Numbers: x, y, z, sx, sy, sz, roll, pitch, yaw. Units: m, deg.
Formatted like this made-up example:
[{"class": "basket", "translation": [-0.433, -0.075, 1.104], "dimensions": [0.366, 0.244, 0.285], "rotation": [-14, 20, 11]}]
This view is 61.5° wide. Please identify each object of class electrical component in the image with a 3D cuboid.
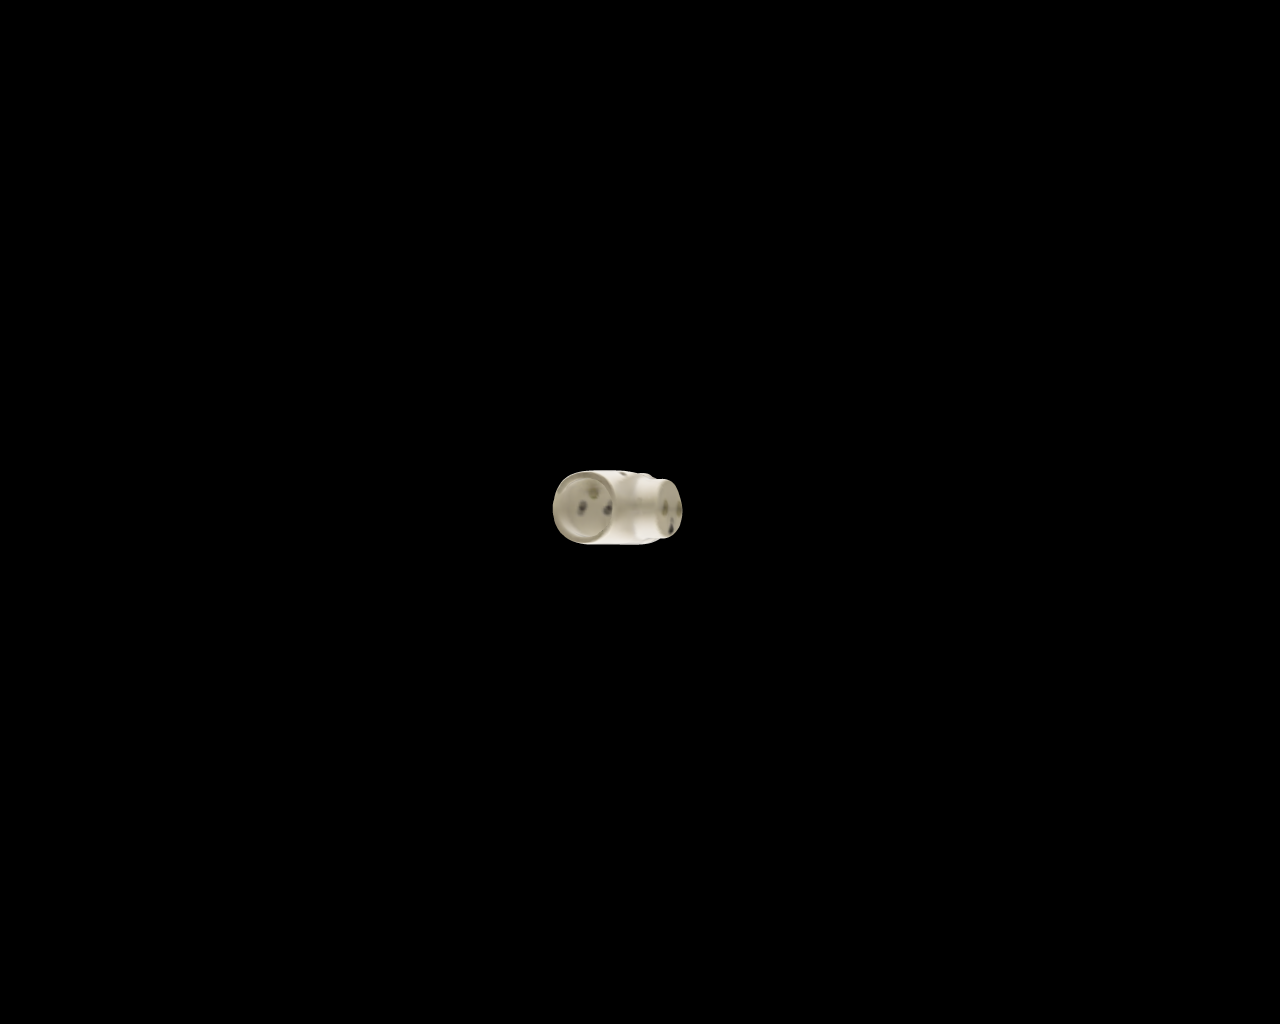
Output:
[{"class": "electrical component", "translation": [0.001, -0.003, 0.650], "dimensions": [0.079, 0.043, 0.077], "rotation": [-1, -2, 28]}]
